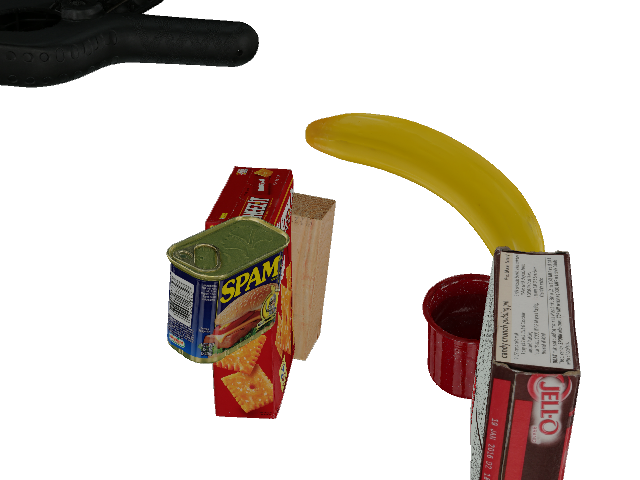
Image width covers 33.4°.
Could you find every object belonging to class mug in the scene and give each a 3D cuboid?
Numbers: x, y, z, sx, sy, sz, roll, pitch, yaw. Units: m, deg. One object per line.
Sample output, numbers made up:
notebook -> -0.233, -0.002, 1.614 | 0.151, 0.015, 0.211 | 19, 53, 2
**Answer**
mug -> 0.138, 0.083, 0.987 | 0.093, 0.081, 0.117 | -6, 39, -2

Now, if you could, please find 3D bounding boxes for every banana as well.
banana -> 0.077, -0.032, 0.689 | 0.198, 0.069, 0.037 | 43, -2, 18

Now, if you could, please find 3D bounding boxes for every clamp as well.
clamp -> -0.133, -0.122, 0.600 | 0.171, 0.039, 0.120 | -9, 30, -25

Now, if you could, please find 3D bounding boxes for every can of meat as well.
can of meat -> -0.075, 0.039, 0.847 | 0.058, 0.084, 0.101 | 26, 34, 30

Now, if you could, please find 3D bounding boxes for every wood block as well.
wood block -> -0.042, 0.046, 1.463 | 0.090, 0.206, 0.090 | 11, 22, 10

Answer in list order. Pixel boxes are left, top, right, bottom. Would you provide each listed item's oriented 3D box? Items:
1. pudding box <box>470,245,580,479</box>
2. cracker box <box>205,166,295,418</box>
pudding box -> 0.088, 0.065, 0.467 | 0.039, 0.090, 0.113 | 6, 25, 6
cracker box -> -0.067, 0.050, 1.100 | 0.072, 0.214, 0.164 | 2, 23, 5
